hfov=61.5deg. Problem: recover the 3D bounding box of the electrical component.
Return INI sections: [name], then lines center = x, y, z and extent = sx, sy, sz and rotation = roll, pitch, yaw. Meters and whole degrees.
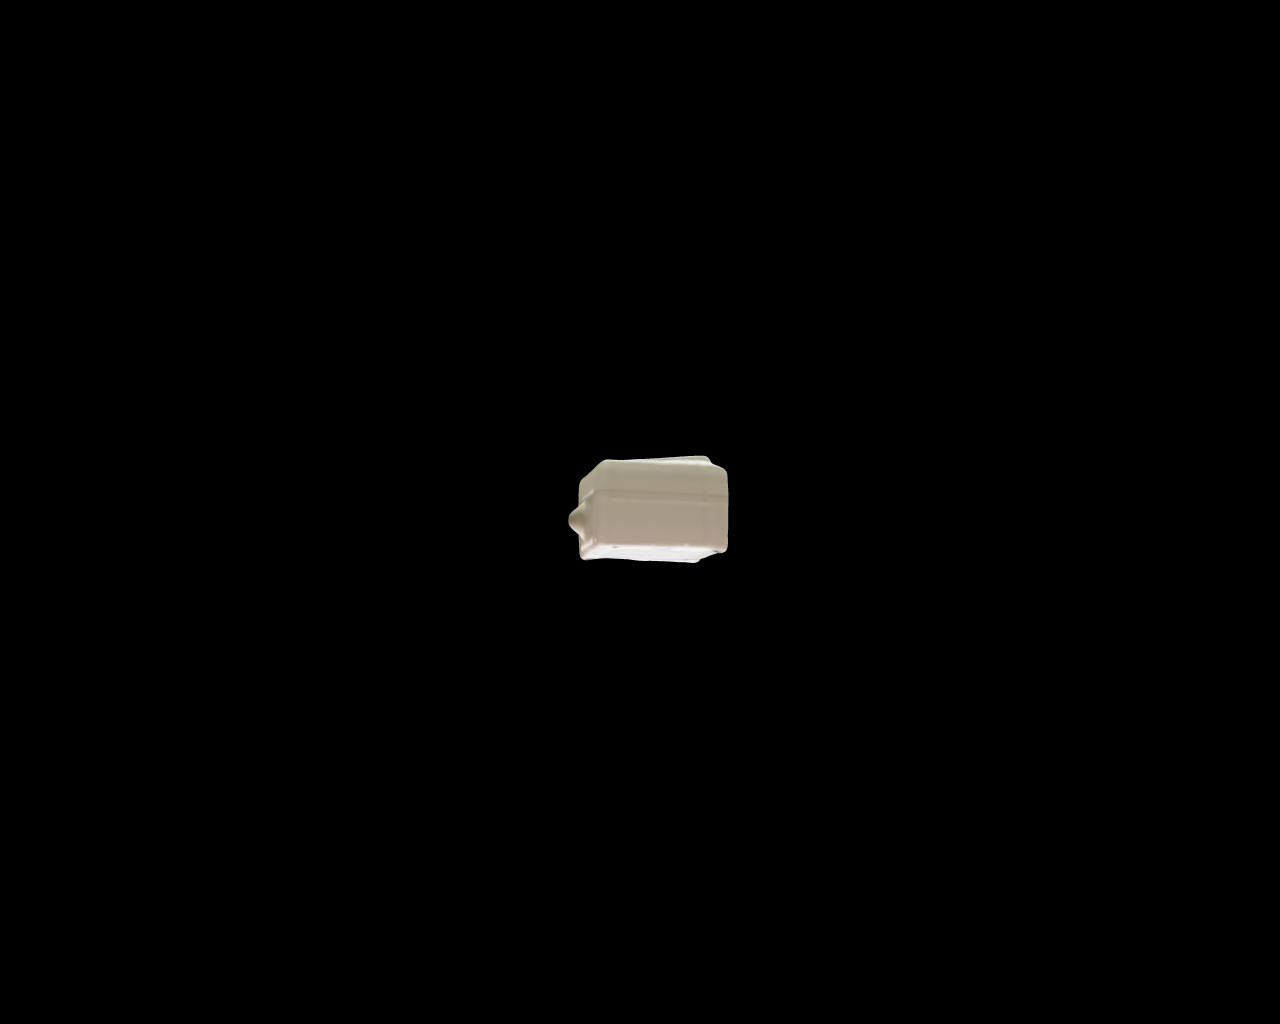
[electrical component]
center = 0.001, -0.003, 0.650
extent = 0.096, 0.061, 0.061
rotation = 3, -11, -16
